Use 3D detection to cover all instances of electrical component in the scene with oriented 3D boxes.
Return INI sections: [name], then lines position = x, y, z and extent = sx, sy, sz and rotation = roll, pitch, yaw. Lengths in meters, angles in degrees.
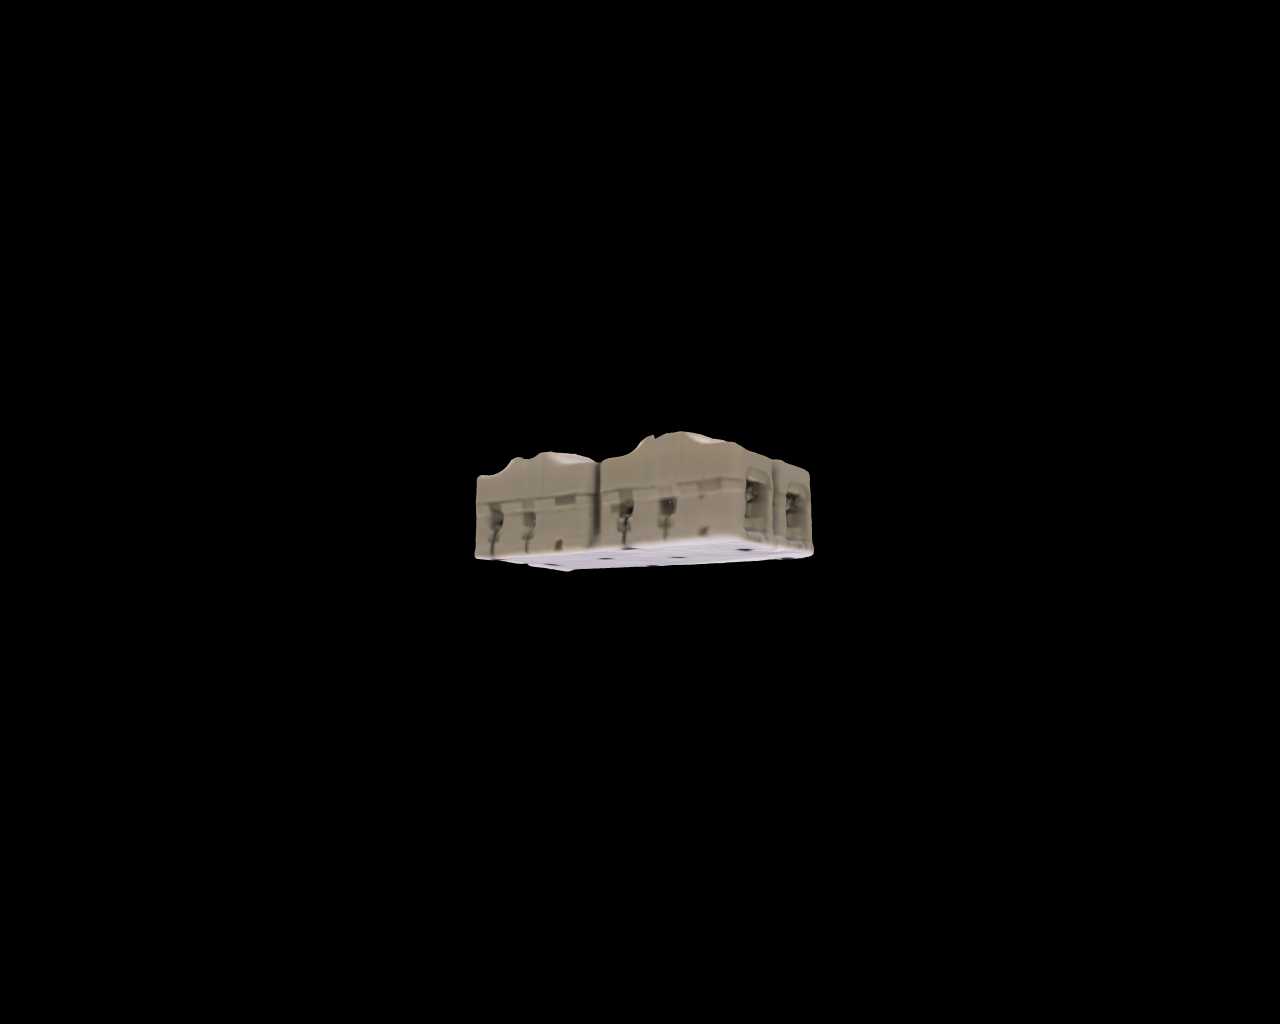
[electrical component]
position = 0.001, -0.003, 0.650
extent = 0.186, 0.060, 0.105
rotation = -5, -10, 32
